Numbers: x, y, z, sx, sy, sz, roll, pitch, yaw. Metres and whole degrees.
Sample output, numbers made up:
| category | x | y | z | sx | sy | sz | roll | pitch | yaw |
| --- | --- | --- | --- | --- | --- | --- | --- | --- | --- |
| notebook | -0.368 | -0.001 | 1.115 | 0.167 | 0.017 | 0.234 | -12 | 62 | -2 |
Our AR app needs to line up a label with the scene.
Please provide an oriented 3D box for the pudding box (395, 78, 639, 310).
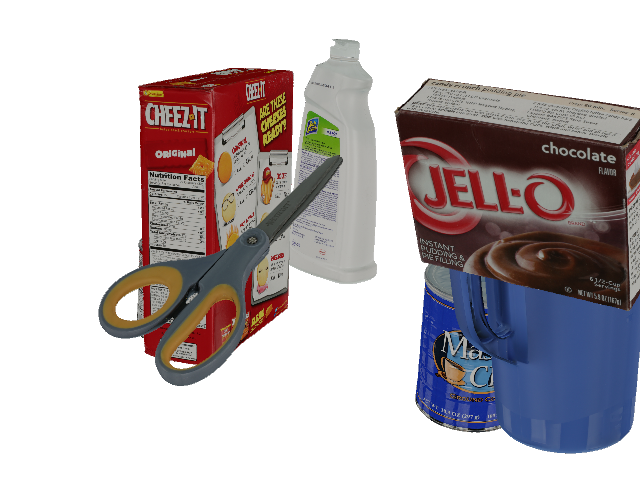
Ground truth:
| category | x | y | z | sx | sy | sz | roll | pitch | yaw |
| --- | --- | --- | --- | --- | --- | --- | --- | --- | --- |
| pudding box | 0.095 | -0.023 | 0.495 | 0.114 | 0.090 | 0.039 | 12 | 44 | 31 |

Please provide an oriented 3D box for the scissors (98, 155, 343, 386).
| category | x | y | z | sx | sy | sz | roll | pitch | yaw |
| --- | --- | --- | --- | --- | --- | --- | --- | --- | --- |
| scissors | -0.062 | 0.005 | 0.653 | 0.096 | 0.016 | 0.201 | 12 | 48 | 15 |

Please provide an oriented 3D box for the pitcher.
| category | x | y | z | sx | sy | sz | roll | pitch | yaw |
| --- | --- | --- | --- | --- | --- | --- | --- | --- | --- |
| pitcher | 0.178 | 0.037 | 0.815 | 0.149 | 0.243 | 0.145 | 0 | 19 | 12 |

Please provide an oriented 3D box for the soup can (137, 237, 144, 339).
| category | x | y | z | sx | sy | sz | roll | pitch | yaw |
| --- | --- | --- | --- | --- | --- | --- | --- | --- | --- |
| soup can | -0.157 | 0.050 | 1.115 | 0.068 | 0.102 | 0.068 | 5 | 22 | -2 |

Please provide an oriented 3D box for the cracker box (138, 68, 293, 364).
| category | x | y | z | sx | sy | sz | roll | pitch | yaw |
| --- | --- | --- | --- | --- | --- | --- | --- | --- | --- |
| cracker box | -0.082 | -0.026 | 0.865 | 0.072 | 0.214 | 0.164 | 6 | 15 | 18 |

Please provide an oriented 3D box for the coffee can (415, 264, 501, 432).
| category | x | y | z | sx | sy | sz | roll | pitch | yaw |
| --- | --- | --- | --- | --- | --- | --- | --- | --- | --- |
| coffee can | 0.146 | 0.096 | 1.018 | 0.103 | 0.140 | 0.103 | 1 | 25 | -1 |

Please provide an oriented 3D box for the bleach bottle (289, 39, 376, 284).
| category | x | y | z | sx | sy | sz | roll | pitch | yaw |
| --- | --- | --- | --- | --- | --- | --- | --- | --- | --- |
| bleach bottle | 0.021 | -0.087 | 1.144 | 0.103 | 0.251 | 0.067 | 18 | 19 | 37 |
